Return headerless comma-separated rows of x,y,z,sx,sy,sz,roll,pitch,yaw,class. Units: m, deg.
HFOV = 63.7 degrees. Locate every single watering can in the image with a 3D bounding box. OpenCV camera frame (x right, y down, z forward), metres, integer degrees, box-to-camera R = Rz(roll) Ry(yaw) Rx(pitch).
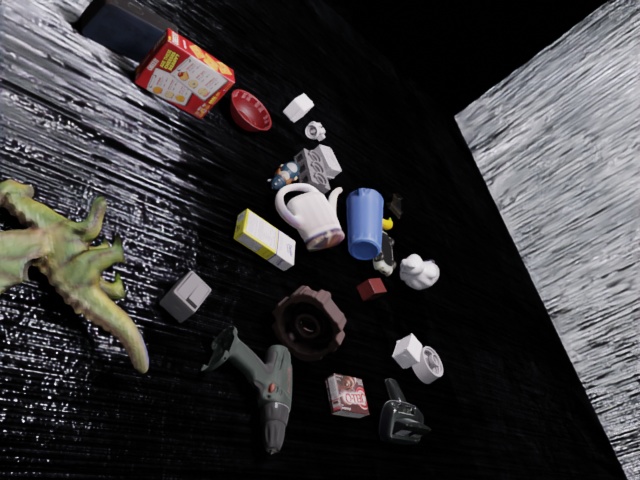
0.005,-0.080,1.585,0.349,0.102,0.227,-9,67,-51,watering can

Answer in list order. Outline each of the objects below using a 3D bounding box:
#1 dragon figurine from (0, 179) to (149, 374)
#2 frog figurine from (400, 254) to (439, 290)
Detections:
-0.453,0.057,0.867,0.244,0.120,0.416,-9,63,-38,dragon figurine
0.349,0.114,1.827,0.158,0.137,0.123,24,67,-69,frog figurine
